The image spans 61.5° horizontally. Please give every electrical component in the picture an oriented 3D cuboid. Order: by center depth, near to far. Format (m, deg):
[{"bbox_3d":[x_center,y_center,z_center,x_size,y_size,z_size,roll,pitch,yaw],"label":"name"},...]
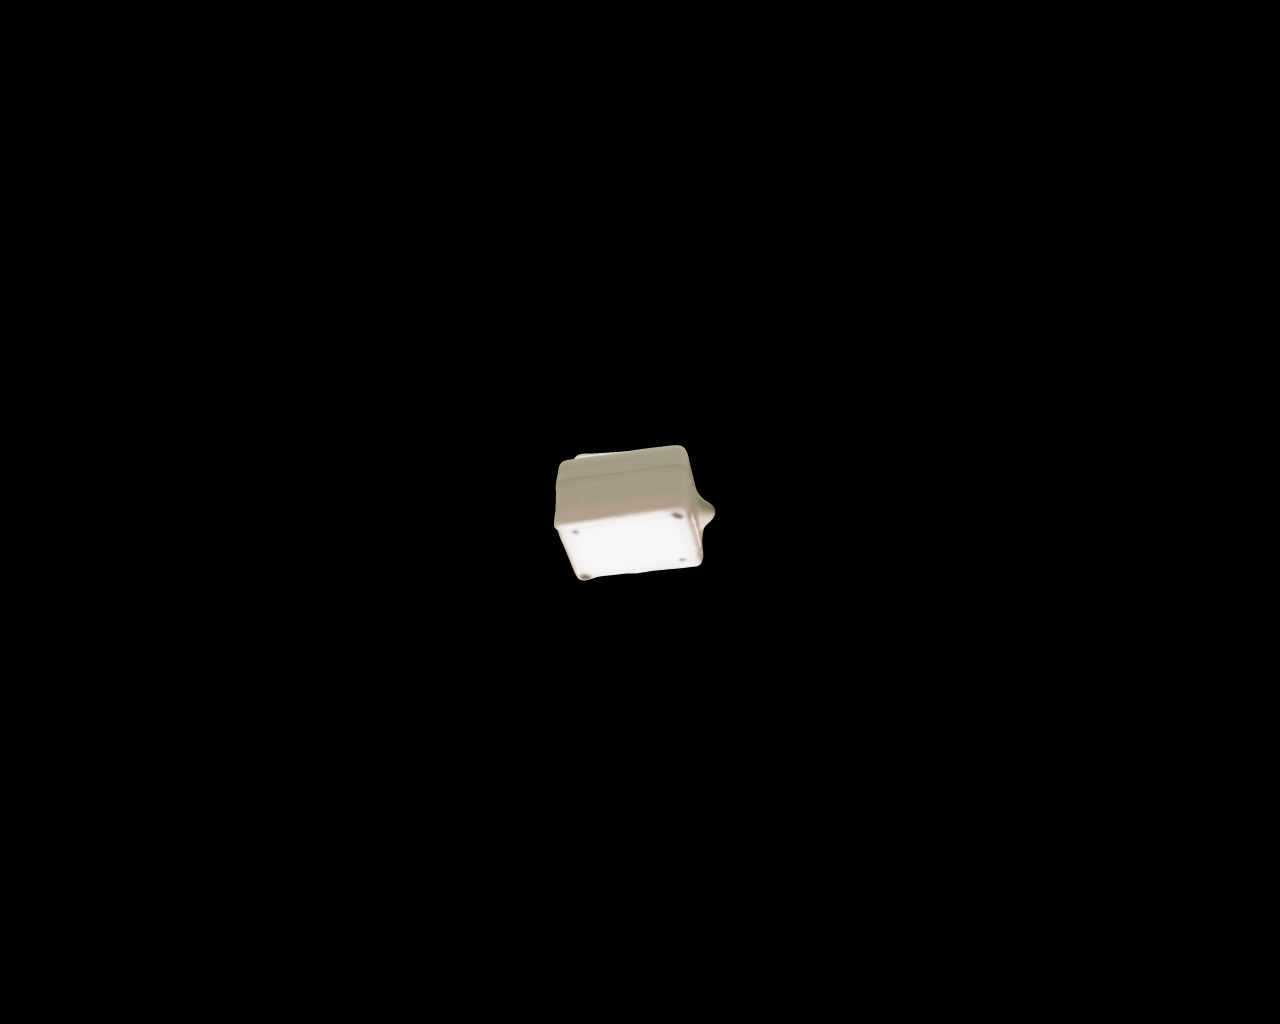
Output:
[{"bbox_3d":[0.001,-0.003,0.650,0.096,0.061,0.061,-7,-39,9],"label":"electrical component"}]
